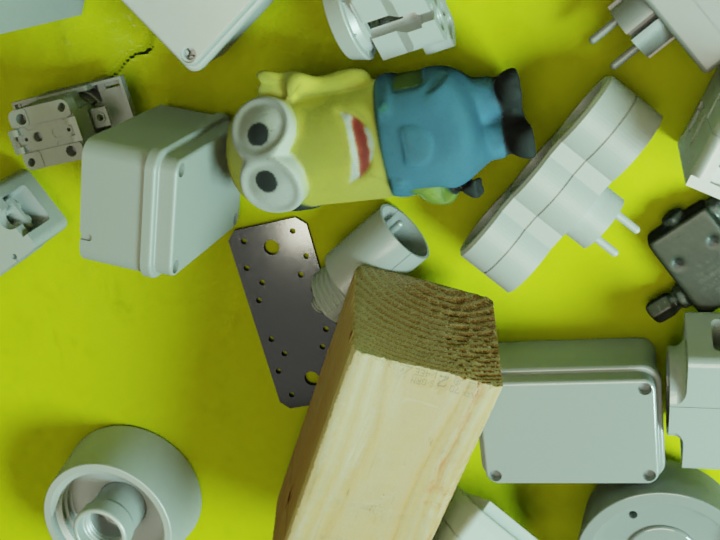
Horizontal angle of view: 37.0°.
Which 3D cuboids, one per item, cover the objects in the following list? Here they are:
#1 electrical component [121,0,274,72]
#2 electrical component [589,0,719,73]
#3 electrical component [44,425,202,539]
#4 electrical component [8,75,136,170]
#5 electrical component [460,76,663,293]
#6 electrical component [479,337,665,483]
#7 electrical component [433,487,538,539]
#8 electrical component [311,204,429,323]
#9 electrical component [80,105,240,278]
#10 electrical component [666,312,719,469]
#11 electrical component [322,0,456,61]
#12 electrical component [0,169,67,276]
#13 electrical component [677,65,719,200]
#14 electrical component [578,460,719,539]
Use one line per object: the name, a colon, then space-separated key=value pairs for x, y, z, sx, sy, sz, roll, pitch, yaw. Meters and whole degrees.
electrical component: x=-0.093 y=-0.193 z=0.624 sx=0.108 sy=0.056 sz=0.109 roll=46 pitch=113 yaw=-6
electrical component: x=0.162 y=-0.142 z=0.588 sx=0.076 sy=0.047 sz=0.083 roll=-39 pitch=98 yaw=23
electrical component: x=-0.177 y=0.175 z=0.783 sx=0.108 sy=0.060 sz=0.108 roll=5 pitch=112 yaw=12
electrical component: x=-0.185 y=-0.092 z=0.681 sx=0.081 sy=0.063 sz=0.042 roll=-11 pitch=109 yaw=17
electrical component: x=0.129 y=-0.038 z=0.633 sx=0.074 sy=0.052 sz=0.138 roll=38 pitch=114 yaw=-3
electrical component: x=0.132 y=0.089 z=0.679 sx=0.113 sy=0.057 sz=0.078 roll=-3 pitch=110 yaw=14
electrical component: x=0.079 y=0.186 z=0.717 sx=0.062 sy=0.096 sz=0.061 roll=39 pitch=86 yaw=-3
electrical component: x=0.000 y=0.000 z=0.683 sx=0.081 sy=0.043 sz=0.043 roll=-41 pitch=97 yaw=24
electrical component: x=-0.117 y=-0.050 z=0.654 sx=0.057 sy=0.113 sz=0.078 roll=12 pitch=113 yaw=12
electrical component: x=0.214 y=0.073 z=0.646 sx=0.056 sy=0.050 sz=0.089 roll=0 pitch=127 yaw=13
electrical component: x=0.014 y=-0.153 z=0.610 sx=0.057 sy=0.058 sz=0.078 roll=-14 pitch=139 yaw=19
electrical component: x=-0.251 y=-0.022 z=0.727 sx=0.089 sy=0.055 sz=0.050 roll=-32 pitch=101 yaw=22
electrical component: x=0.256 y=-0.055 z=0.576 sx=0.150 sy=0.089 sz=0.061 roll=24 pitch=114 yaw=4
electrical component: x=0.194 y=0.174 z=0.694 sx=0.108 sy=0.060 sz=0.108 roll=4 pitch=112 yaw=11
